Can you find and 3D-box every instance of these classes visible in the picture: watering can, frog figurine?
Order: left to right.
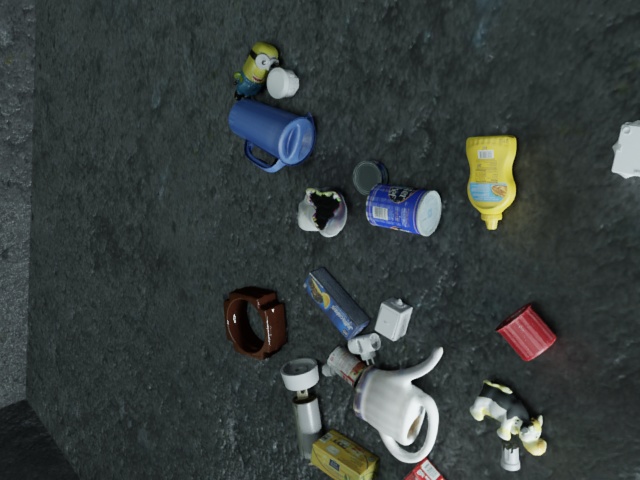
[{"bbox_3d":[0.004,-0.068,1.358,0.138,0.123,0.157,54,165,8],"label":"frog figurine"},{"bbox_3d":[0.193,0.377,1.263,0.226,0.105,0.343,19,112,37],"label":"watering can"}]
